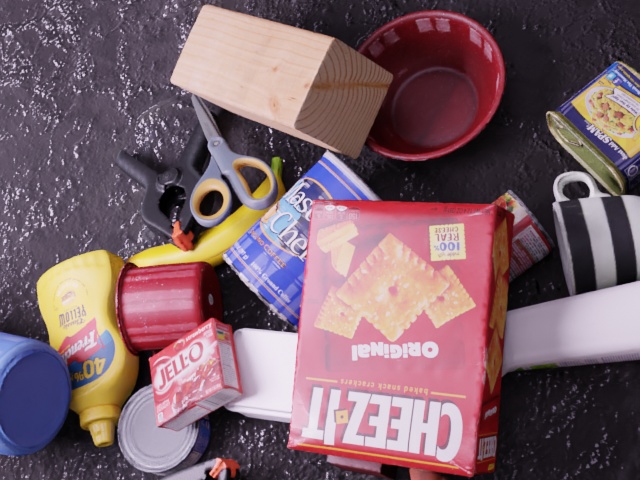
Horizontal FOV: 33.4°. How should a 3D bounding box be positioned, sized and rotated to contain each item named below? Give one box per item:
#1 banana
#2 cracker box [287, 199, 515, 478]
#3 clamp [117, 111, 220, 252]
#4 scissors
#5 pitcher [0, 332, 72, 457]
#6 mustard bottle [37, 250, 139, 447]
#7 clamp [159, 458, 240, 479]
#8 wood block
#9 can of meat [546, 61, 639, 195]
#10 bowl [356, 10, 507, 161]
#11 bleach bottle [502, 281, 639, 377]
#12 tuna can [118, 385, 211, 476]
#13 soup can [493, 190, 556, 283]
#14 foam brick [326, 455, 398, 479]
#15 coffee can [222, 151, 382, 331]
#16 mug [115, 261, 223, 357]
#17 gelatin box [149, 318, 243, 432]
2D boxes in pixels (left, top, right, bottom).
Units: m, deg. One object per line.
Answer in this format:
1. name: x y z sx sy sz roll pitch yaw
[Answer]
1. banana: -0.106 -0.005 1.081 0.198 0.037 0.070 -33 42 4
2. cracker box: 0.066 0.075 0.877 0.164 0.072 0.214 3 84 25
3. clamp: -0.142 -0.063 1.099 0.120 0.039 0.171 -34 49 8
4. scissors: -0.114 -0.078 1.069 0.096 0.016 0.202 -38 48 -10
5. pitcher: -0.366 0.131 1.036 0.243 0.149 0.145 3 76 32
6. mustard bottle: -0.228 0.112 1.066 0.096 0.058 0.191 -23 65 18
7. clamp: -0.152 0.280 0.979 0.165 0.036 0.210 31 91 27
8. wood block: -0.042 -0.158 1.041 0.206 0.090 0.090 25 92 46
9. can of meat: 0.270 -0.101 0.965 0.084 0.057 0.102 -39 63 0
10. bowl: 0.105 -0.141 1.041 0.162 0.055 0.162 -7 68 18
11. bleach bottle: 0.202 0.079 0.895 0.251 0.102 0.068 -11 74 17
12. tuna can: -0.148 0.182 1.024 0.086 0.033 0.086 -7 68 18
13. soup can: 0.150 0.013 0.959 0.102 0.068 0.068 -38 62 4
14. foam brick: 0.044 0.168 0.948 0.051 0.053 0.078 5 73 22
15. coffee can: -0.007 0.001 1.002 0.140 0.102 0.103 -44 62 0
16. mug: -0.142 0.076 1.038 0.081 0.093 0.117 -6 100 10
17. gelatin box: -0.116 0.125 0.980 0.089 0.030 0.073 -32 52 27
